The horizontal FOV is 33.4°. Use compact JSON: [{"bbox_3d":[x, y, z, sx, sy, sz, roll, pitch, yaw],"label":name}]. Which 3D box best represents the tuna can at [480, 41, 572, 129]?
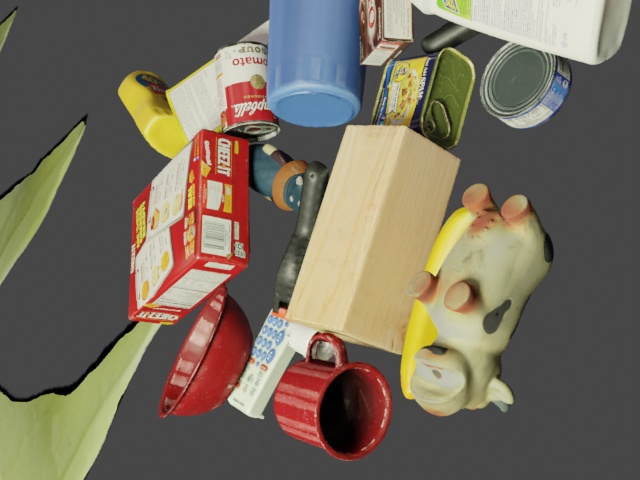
[{"bbox_3d":[0.198,-0.151,1.024,0.086,0.033,0.086,-24,55,38],"label":"tuna can"}]

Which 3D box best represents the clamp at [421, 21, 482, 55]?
[{"bbox_3d":[0.207,-0.267,1.072,0.210,0.036,0.164,0,64,44],"label":"clamp"}]

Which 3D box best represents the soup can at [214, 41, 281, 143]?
[{"bbox_3d":[-0.085,-0.172,1.246,0.069,0.068,0.102,-19,72,41],"label":"soup can"}]

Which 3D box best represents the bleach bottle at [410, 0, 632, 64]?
[{"bbox_3d":[0.163,-0.244,0.996,0.251,0.067,0.103,26,128,34],"label":"bleach bottle"}]

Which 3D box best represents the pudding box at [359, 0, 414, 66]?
[{"bbox_3d":[0.068,-0.250,1.124,0.090,0.039,0.113,148,120,-76],"label":"pudding box"}]

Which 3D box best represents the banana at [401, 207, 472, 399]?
[{"bbox_3d":[0.110,0.051,0.999,0.037,0.069,0.198,18,89,6],"label":"banana"}]

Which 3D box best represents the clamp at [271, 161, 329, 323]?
[{"bbox_3d":[-0.007,0.001,1.133,0.039,0.120,0.171,22,99,24],"label":"clamp"}]

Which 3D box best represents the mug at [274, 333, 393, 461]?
[{"bbox_3d":[0.008,0.147,1.029,0.082,0.093,0.117,4,102,53],"label":"mug"}]

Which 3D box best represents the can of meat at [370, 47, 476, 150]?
[{"bbox_3d":[0.104,-0.143,1.106,0.084,0.057,0.102,1,70,50],"label":"can of meat"}]

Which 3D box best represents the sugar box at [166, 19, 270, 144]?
[{"bbox_3d":[-0.102,-0.187,1.323,0.176,0.048,0.093,-29,74,20],"label":"sugar box"}]

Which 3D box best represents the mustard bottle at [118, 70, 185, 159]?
[{"bbox_3d":[-0.224,-0.181,1.451,0.058,0.096,0.192,-54,41,14],"label":"mustard bottle"}]

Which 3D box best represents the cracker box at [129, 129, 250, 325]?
[{"bbox_3d":[-0.157,-0.009,1.267,0.214,0.072,0.164,-37,48,52],"label":"cracker box"}]

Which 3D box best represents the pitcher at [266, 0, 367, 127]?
[{"bbox_3d":[0.012,-0.258,1.223,0.149,0.144,0.243,-24,57,54],"label":"pitcher"}]

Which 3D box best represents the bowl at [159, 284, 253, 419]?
[{"bbox_3d":[-0.119,0.133,1.180,0.162,0.055,0.162,-58,13,21],"label":"bowl"}]

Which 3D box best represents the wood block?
[{"bbox_3d":[0.053,-0.002,1.062,0.090,0.090,0.206,7,77,49],"label":"wood block"}]
